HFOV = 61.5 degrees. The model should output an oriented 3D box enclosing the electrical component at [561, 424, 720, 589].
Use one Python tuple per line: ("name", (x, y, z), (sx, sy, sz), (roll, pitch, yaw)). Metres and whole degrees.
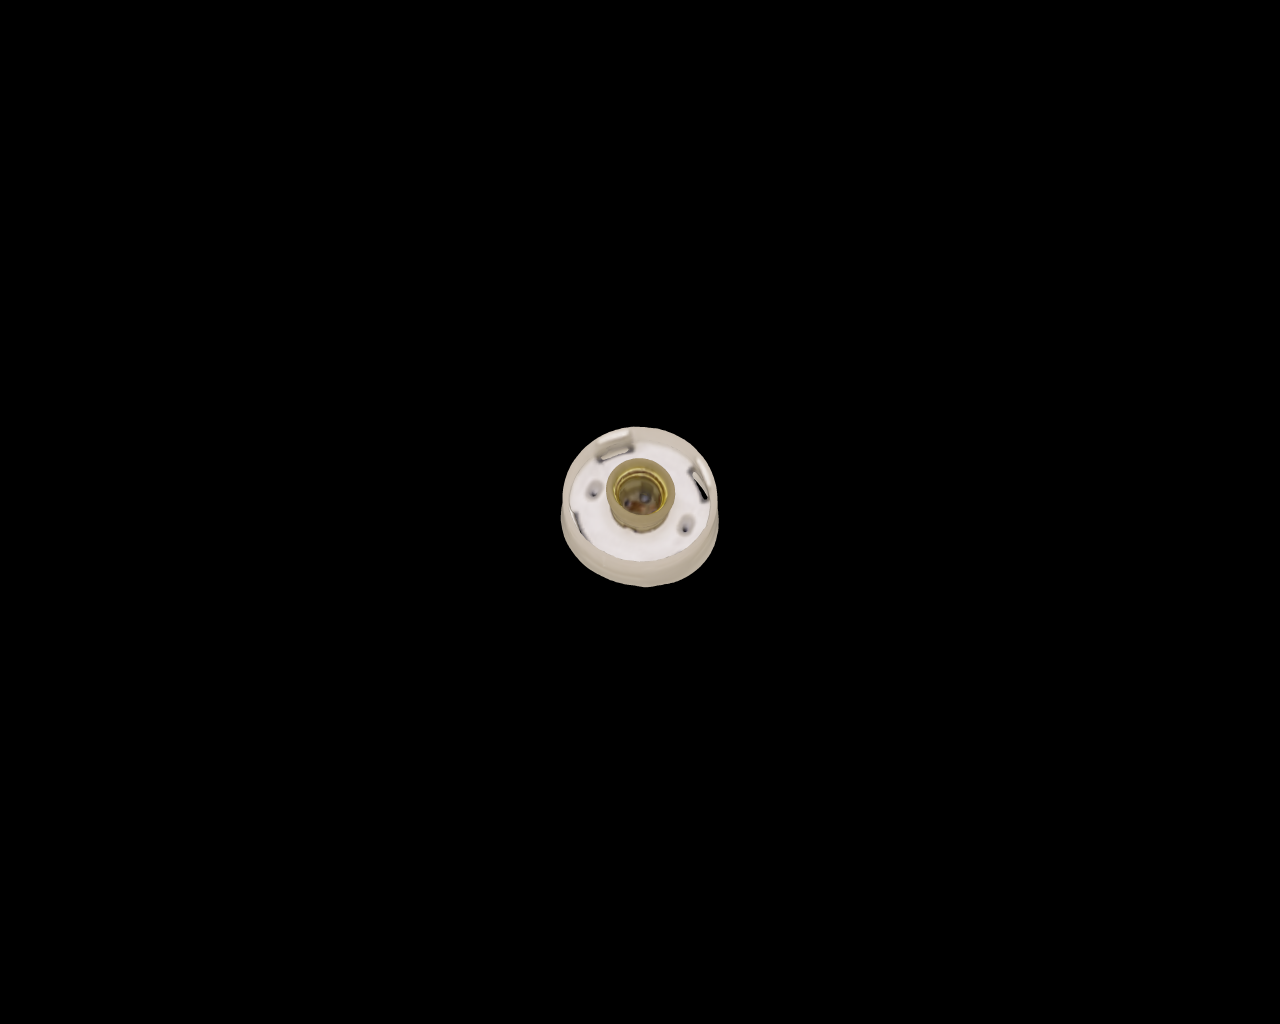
("electrical component", (0.001, -0.003, 0.650), (0.099, 0.099, 0.064), (0, -24, 0))
